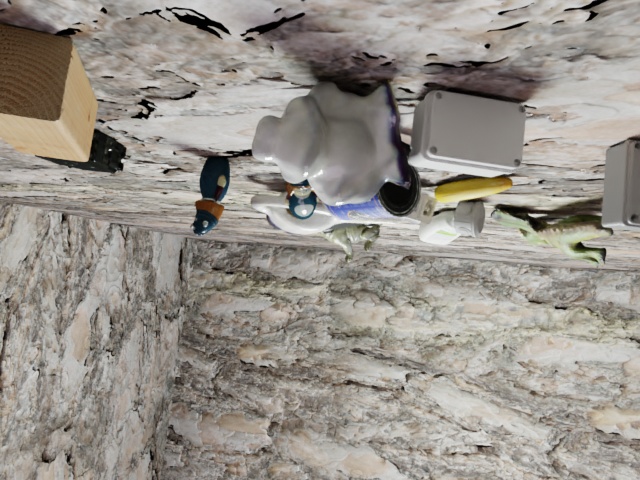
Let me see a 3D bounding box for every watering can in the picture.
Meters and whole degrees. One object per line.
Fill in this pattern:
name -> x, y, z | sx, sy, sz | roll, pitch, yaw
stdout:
watering can -> 0.004, -0.062, 1.222 | 0.347, 0.104, 0.223 | 8, -5, -13

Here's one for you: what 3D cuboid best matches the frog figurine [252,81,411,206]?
frog figurine -> 0.004, -0.101, 0.562 | 0.160, 0.135, 0.125 | -11, 26, -11

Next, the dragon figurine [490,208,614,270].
dragon figurine -> 0.496, -0.024, 1.130 | 0.243, 0.122, 0.408 | 12, -3, 25
